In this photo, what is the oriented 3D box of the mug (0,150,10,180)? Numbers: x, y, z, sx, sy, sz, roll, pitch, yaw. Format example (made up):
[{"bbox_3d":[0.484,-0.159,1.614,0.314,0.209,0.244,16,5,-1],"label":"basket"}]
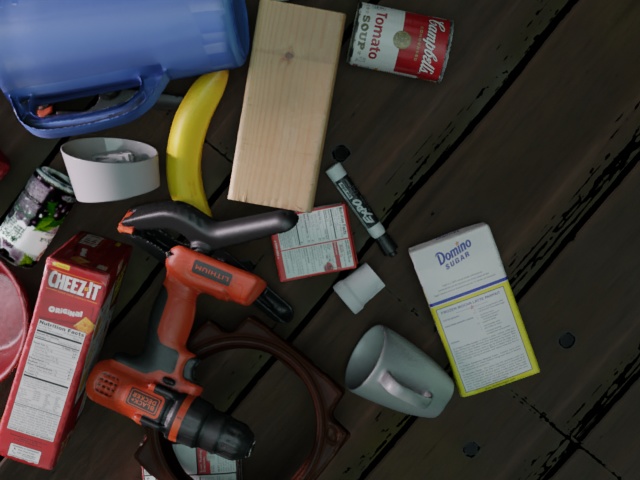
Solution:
[{"bbox_3d":[-0.393,-0.085,1.140,0.081,0.093,0.117,-44,61,1],"label":"mug"}]

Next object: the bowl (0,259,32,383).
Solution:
[{"bbox_3d":[-0.372,0.081,1.161,0.162,0.055,0.162,2,96,19],"label":"bowl"}]

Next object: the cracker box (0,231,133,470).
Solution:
[{"bbox_3d":[-0.269,0.110,1.125,0.072,0.164,0.214,17,99,-5],"label":"cracker box"}]

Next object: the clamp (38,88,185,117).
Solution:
[{"bbox_3d":[-0.225,-0.178,1.144,0.171,0.039,0.120,-16,92,-4],"label":"clamp"}]

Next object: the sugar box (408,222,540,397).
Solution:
[{"bbox_3d":[0.170,0.077,1.181,0.093,0.048,0.176,-19,95,3],"label":"sugar box"}]

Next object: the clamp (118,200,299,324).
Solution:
[{"bbox_3d":[-0.116,0.015,1.152,0.210,0.036,0.164,12,135,17],"label":"clamp"}]

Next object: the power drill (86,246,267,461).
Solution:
[{"bbox_3d":[-0.124,0.113,1.090,0.184,0.057,0.187,23,82,5],"label":"power drill"}]

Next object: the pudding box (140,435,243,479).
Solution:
[{"bbox_3d":[-0.145,0.267,1.213,0.113,0.039,0.090,-2,98,2],"label":"pudding box"}]

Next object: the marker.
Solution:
[{"bbox_3d":[0.048,-0.032,1.176,0.020,0.020,0.121,-35,97,5],"label":"marker"}]

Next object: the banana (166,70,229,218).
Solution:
[{"bbox_3d":[-0.131,-0.092,1.148,0.069,0.037,0.198,-1,112,-5],"label":"banana"}]

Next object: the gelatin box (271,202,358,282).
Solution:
[{"bbox_3d":[-0.008,0.001,1.176,0.089,0.030,0.073,-11,97,2],"label":"gelatin box"}]

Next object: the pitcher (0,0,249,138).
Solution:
[{"bbox_3d":[-0.196,-0.200,1.054,0.243,0.145,0.149,-7,116,6],"label":"pitcher"}]

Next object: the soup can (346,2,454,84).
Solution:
[{"bbox_3d":[0.084,-0.208,1.125,0.102,0.068,0.068,12,99,-1],"label":"soup can"}]

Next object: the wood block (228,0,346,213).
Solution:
[{"bbox_3d":[-0.034,-0.141,1.124,0.091,0.090,0.206,10,99,-1],"label":"wood block"}]
